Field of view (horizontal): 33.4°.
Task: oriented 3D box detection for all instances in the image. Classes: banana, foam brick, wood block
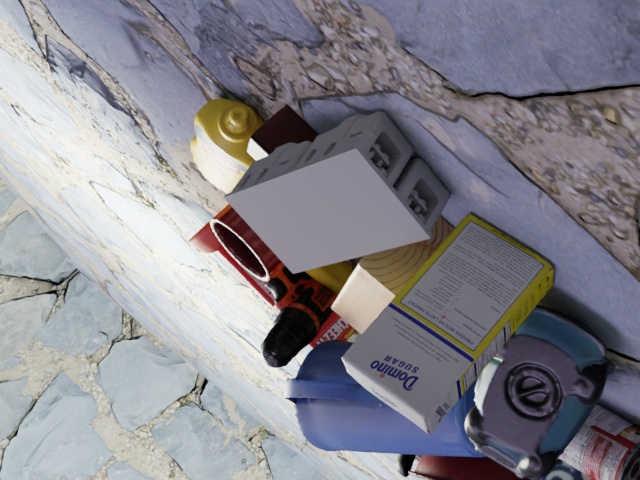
[{"bbox_3d":[0.033,0.054,1.272,0.197,0.037,0.070,34,-170,-29],"label":"banana"},{"bbox_3d":[-0.028,-0.087,1.074,0.078,0.051,0.053,44,166,0],"label":"foam brick"},{"bbox_3d":[0.084,0.045,1.077,0.091,0.090,0.206,41,164,5],"label":"wood block"}]

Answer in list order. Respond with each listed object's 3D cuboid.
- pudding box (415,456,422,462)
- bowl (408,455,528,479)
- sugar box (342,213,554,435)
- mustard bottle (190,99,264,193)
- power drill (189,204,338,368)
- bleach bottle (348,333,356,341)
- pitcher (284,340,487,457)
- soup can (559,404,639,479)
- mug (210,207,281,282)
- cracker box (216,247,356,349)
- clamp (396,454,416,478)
[{"bbox_3d":[0.173,0.268,1.421,0.090,0.113,0.039,44,131,-3],"label":"pudding box"},{"bbox_3d":[0.185,0.260,1.220,0.162,0.055,0.162,14,171,2],"label":"bowl"},{"bbox_3d":[0.110,0.069,0.907,0.093,0.176,0.048,34,163,28],"label":"sugar box"},{"bbox_3d":[-0.096,-0.107,1.178,0.096,0.058,0.192,43,165,2],"label":"mustard bottle"},{"bbox_3d":[-0.066,0.044,1.270,0.187,0.184,0.057,48,128,-6],"label":"power drill"},{"bbox_3d":[0.127,0.233,1.538,0.251,0.068,0.102,32,163,27],"label":"bleach bottle"},{"bbox_3d":[0.087,0.179,1.193,0.243,0.149,0.145,-5,119,46],"label":"pitcher"},{"bbox_3d":[0.276,0.202,1.060,0.102,0.068,0.068,29,160,43],"label":"soup can"},{"bbox_3d":[-0.060,-0.010,1.187,0.093,0.081,0.117,40,162,19],"label":"mug"},{"bbox_3d":[-0.057,0.052,1.451,0.213,0.072,0.164,46,176,-16],"label":"cracker box"},{"bbox_3d":[0.150,0.212,1.345,0.039,0.120,0.171,73,-168,-54],"label":"clamp"}]
